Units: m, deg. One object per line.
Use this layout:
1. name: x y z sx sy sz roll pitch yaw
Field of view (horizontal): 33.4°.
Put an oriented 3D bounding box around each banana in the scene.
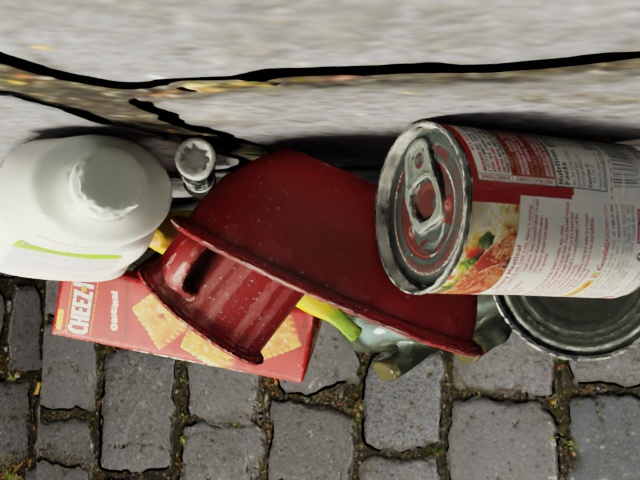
1. banana: -0.048 0.014 0.740 0.197 0.037 0.070 26 -173 -39

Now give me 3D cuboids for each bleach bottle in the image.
1. bleach bottle: -0.125 -0.016 0.567 0.102 0.068 0.251 4 175 -21

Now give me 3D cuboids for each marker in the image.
1. marker: -0.063 -0.035 0.546 0.020 0.020 0.121 2 178 -5

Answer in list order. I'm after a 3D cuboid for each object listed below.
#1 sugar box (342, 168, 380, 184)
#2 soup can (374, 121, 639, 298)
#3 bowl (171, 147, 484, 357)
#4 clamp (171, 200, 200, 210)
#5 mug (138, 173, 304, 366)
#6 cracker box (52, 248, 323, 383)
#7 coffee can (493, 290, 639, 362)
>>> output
1. sugar box: 0.063 -0.013 0.658 0.093 0.048 0.176 4 175 16
2. soup can: 0.083 -0.010 0.437 0.102 0.068 0.069 3 177 -26
3. bowl: 0.013 -0.001 0.510 0.162 0.055 0.162 24 -178 -1
4. clamp: -0.099 -0.013 0.875 0.210 0.036 0.164 -4 174 36
5. mug: -0.051 0.012 0.623 0.093 0.081 0.117 40 -175 24
6. cracker box: -0.105 0.053 0.944 0.214 0.072 0.164 12 -170 3
7. coffee can: 0.163 0.020 0.655 0.103 0.103 0.140 1 177 16
